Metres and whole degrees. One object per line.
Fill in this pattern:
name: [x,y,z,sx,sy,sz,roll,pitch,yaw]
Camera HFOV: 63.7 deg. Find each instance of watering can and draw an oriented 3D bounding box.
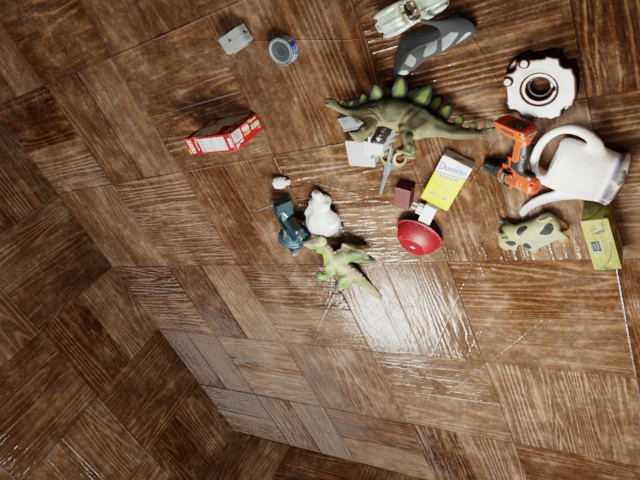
watering can: [0.647,-0.153,1.324,0.225,0.106,0.339,23,147,21]

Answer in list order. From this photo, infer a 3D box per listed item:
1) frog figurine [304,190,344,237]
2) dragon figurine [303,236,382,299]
frog figurine: [0.005,-0.091,1.803,0.139,0.124,0.156,32,154,35]
dragon figurine: [0.112,0.096,1.868,0.408,0.124,0.239,27,154,-15]
